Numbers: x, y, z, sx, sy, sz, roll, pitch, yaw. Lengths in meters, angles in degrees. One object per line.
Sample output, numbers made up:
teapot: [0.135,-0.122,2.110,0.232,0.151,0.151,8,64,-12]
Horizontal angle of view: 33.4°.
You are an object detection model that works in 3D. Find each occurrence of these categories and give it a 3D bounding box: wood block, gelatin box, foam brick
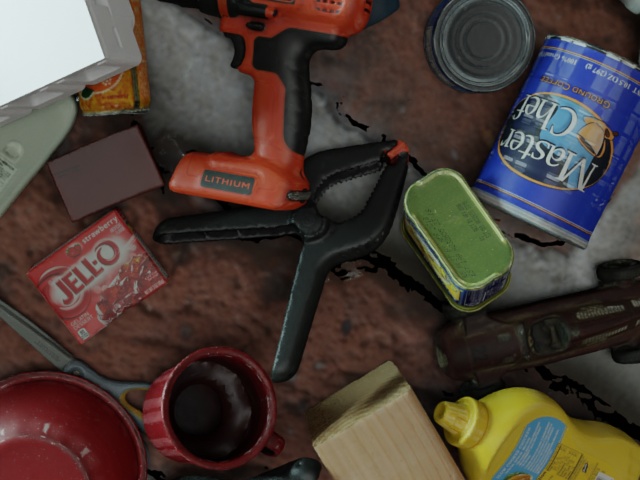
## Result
wood block: [0.079,0.217,0.881,0.090,0.091,0.206,-31,100,-1]
gelatin box: [-0.178,0.028,0.855,0.089,0.030,0.073,-35,100,0]
foam brick: [-0.166,-0.054,0.834,0.078,0.051,0.053,-22,99,-2]

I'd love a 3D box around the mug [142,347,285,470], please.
mug: [-0.082,0.140,0.845,0.117,0.082,0.093,29,68,-17]

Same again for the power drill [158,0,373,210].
power drill: [-0.063,-0.123,0.810,0.185,0.057,0.188,12,99,17]

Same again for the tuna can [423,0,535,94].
tuna can: [0.128,-0.161,0.858,0.086,0.034,0.086,-1,99,-6]

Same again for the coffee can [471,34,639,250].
coffee can: [0.194,-0.077,0.843,0.102,0.103,0.140,25,95,-9]

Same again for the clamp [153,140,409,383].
clamp: [-0.006,0.001,0.844,0.210,0.036,0.165,-33,73,-7]

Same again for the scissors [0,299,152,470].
scissors: [-0.201,0.129,0.875,0.201,0.016,0.096,27,95,-9]

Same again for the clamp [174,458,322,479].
clamp: [-0.063,0.228,0.877,0.172,0.039,0.120,-9,124,19]

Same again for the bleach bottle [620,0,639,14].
bleach bottle: [0.184,-0.234,0.840,0.250,0.068,0.102,19,97,-11]

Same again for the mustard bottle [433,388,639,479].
mustard bottle: [0.172,0.174,0.877,0.191,0.058,0.096,27,101,-25]

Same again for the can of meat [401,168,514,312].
can of meat: [0.107,0.000,0.837,0.057,0.084,0.102,-33,76,-2]

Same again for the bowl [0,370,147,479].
bowl: [-0.222,0.189,0.851,0.162,0.055,0.162,0,101,1]
